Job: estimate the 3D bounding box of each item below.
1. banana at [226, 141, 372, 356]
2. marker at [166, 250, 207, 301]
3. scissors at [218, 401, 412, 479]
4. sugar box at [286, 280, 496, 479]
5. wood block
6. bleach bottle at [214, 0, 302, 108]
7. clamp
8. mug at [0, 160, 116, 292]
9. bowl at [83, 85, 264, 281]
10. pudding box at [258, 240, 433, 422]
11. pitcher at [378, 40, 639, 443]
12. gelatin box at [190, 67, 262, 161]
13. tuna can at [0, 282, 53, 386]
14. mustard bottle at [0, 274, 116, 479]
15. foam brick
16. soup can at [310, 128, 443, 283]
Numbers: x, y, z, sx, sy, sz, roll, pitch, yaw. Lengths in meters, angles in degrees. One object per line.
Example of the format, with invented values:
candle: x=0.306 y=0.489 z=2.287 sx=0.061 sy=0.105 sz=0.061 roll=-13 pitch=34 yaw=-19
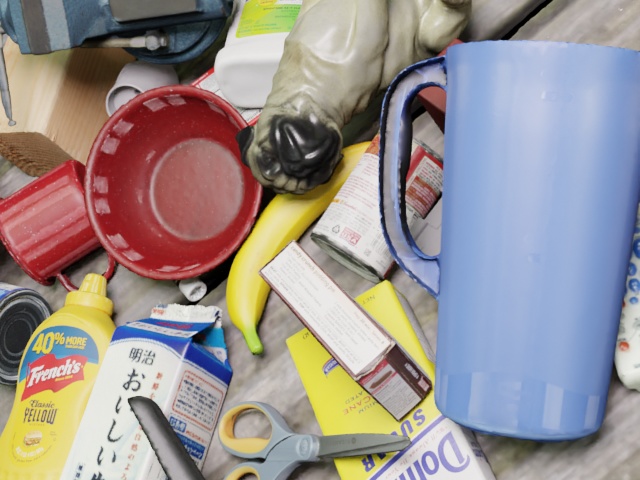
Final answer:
banana: x=-0.023 y=-0.003 z=0.861 sx=0.070 sy=0.037 sz=0.197 roll=27 pitch=80 yaw=23
marker: x=-0.137 y=0.011 z=0.924 sx=0.020 sy=0.020 sz=0.121 roll=-47 pitch=54 yaw=-1
scissors: x=-0.016 y=0.163 z=0.743 sx=0.202 sy=0.016 sz=0.096 roll=7 pitch=81 yaw=52
sugar box: x=0.049 y=0.125 z=0.749 sx=0.093 sy=0.048 sz=0.176 roll=-33 pitch=53 yaw=11
wood block: x=-0.242 y=-0.172 z=1.030 sx=0.090 sy=0.090 sz=0.206 roll=3 pitch=67 yaw=28
bleach bottle: x=-0.025 y=-0.233 z=0.950 sx=0.103 sy=0.068 sz=0.250 roll=-1 pitch=56 yaw=11
clamp: x=-0.082 y=0.223 z=0.724 sx=0.210 sy=0.036 sz=0.164 roll=28 pitch=74 yaw=10
mug: x=-0.224 y=-0.008 z=0.946 sx=0.081 sy=0.093 sz=0.117 roll=-31 pitch=85 yaw=5
bowl: x=-0.114 y=-0.045 z=0.892 sx=0.162 sy=0.055 sz=0.162 roll=-1 pitch=86 yaw=18
pudding box: x=0.017 y=0.061 z=0.713 sx=0.039 sy=0.090 sz=0.114 roll=-45 pitch=56 yaw=-2
pitcher: x=0.126 y=-0.004 z=0.679 sx=0.149 sy=0.144 sz=0.243 roll=12 pitch=98 yaw=61
gelatin box: x=-0.087 y=-0.111 z=0.953 sx=0.073 sy=0.030 sz=0.089 roll=-36 pitch=54 yaw=6
tuna can: x=-0.269 y=0.081 z=0.917 sx=0.034 sy=0.086 sz=0.086 roll=9 pitch=70 yaw=30
mustard bottle: x=-0.207 y=0.119 z=0.882 sx=0.096 sy=0.058 sz=0.191 roll=-3 pitch=64 yaw=28
foam brick: x=0.114 y=-0.105 z=0.812 sx=0.053 sy=0.078 sz=0.051 roll=-45 pitch=55 yaw=1
soup can: x=0.047 y=-0.026 z=0.814 sx=0.069 sy=0.068 sz=0.102 roll=29 pitch=82 yaw=36
